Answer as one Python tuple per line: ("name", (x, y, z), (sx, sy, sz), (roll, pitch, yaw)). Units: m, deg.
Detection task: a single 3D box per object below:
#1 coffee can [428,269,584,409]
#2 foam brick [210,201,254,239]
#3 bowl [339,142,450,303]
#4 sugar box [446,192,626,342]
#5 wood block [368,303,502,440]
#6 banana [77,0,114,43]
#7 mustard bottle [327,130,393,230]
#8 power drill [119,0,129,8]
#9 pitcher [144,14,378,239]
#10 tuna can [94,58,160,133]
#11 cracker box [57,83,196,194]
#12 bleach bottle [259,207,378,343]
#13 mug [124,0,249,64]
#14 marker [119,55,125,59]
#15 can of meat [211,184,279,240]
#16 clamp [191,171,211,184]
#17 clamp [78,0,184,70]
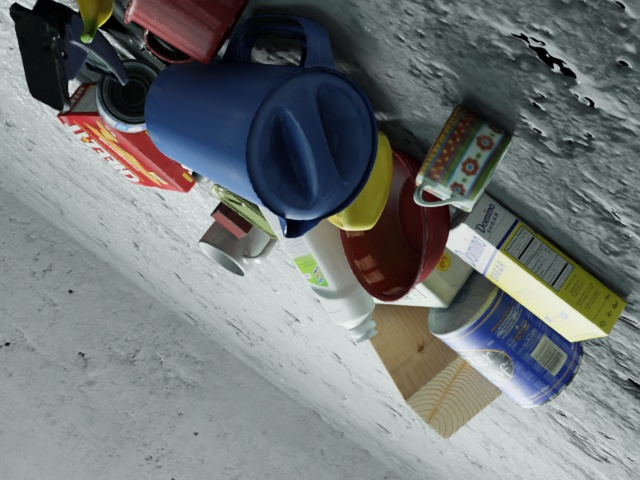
("coffee can", (0.202, 0.102, 1.163), (0.140, 0.102, 0.103), (40, 165, -18))
("foam brick", (-0.100, -0.050, 1.419), (0.053, 0.078, 0.051), (40, 166, -9))
("bowl", (0.080, -0.021, 1.049), (0.055, 0.162, 0.162), (-8, -164, -29))
("sugar box", (0.204, 0.030, 1.044), (0.176, 0.048, 0.093), (35, 166, -2))
("wood block", (0.124, 0.131, 1.300), (0.090, 0.091, 0.206), (45, -172, -32))
("banana", (-0.256, -0.286, 1.040), (0.198, 0.037, 0.069), (56, -155, -3))
("mustard bottle", (-0.002, -0.081, 1.061), (0.058, 0.096, 0.192), (-3, -160, -30))
("power drill", (-0.222, -0.295, 0.964), (0.187, 0.057, 0.184), (33, 163, 0))
("pitcher", (-0.065, -0.115, 0.984), (0.243, 0.149, 0.145), (24, 157, 53))
("tuna can", (-0.228, -0.176, 1.293), (0.086, 0.086, 0.034), (38, 163, -10))
("cracker box", (-0.265, -0.144, 1.504), (0.164, 0.072, 0.214), (43, 164, -26))
("bleach bottle", (-0.008, 0.001, 1.207), (0.251, 0.068, 0.103), (62, 160, -6))
("mug", (-0.117, -0.200, 0.934), (0.081, 0.093, 0.117), (32, 132, -6))
("marker", (-0.207, -0.189, 1.336), (0.121, 0.020, 0.020), (36, 166, -2))
("can of meat", (-0.065, -0.065, 1.276), (0.102, 0.084, 0.057), (36, 166, -4))
("clamp", (-0.101, -0.120, 1.164), (0.172, 0.039, 0.120), (10, 106, 58))
("clamp", (-0.193, -0.230, 1.137), (0.210, 0.036, 0.164), (36, 168, 11))
